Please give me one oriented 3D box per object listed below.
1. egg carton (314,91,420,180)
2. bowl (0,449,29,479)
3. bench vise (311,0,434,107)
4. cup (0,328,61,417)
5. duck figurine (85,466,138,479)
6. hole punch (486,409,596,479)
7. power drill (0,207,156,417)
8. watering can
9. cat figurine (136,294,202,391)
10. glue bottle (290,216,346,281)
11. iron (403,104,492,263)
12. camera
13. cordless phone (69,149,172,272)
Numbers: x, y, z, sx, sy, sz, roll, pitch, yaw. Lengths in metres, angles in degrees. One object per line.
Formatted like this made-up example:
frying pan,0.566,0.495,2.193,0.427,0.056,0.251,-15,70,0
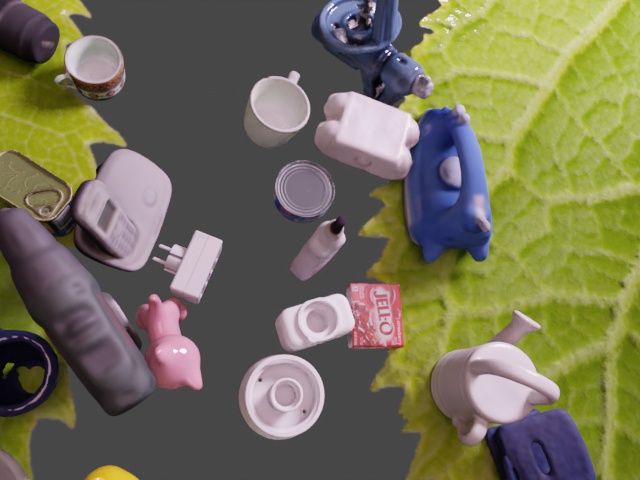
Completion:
egg carton,0.070,-0.152,0.846,0.150,0.069,0.107,19,71,-6
bowl,-0.385,0.300,0.610,0.167,0.074,0.167,3,73,-11
bench vise,0.093,-0.303,0.816,0.207,0.219,0.121,28,70,-3
cup,-0.346,0.143,0.654,0.092,0.095,0.118,-31,82,-19
duck figurine,-0.231,0.306,0.636,0.078,0.086,0.104,-30,82,-18
hole punch,0.288,0.286,0.753,0.101,0.091,0.108,-17,78,-16
power drill,-0.261,0.087,0.629,0.076,0.208,0.229,-35,84,-19
watering can,0.221,0.171,0.718,0.101,0.194,0.173,9,72,-9
cat figurine,-0.182,0.125,0.684,0.067,0.117,0.128,-16,78,-16
glue bottle,0.007,0.003,0.732,0.037,0.173,0.078,43,70,3
iron,0.192,-0.102,0.820,0.119,0.141,0.258,-1,74,-12
camera,-0.434,-0.286,0.759,0.137,0.100,0.143,27,70,-3
cordless phone,-0.242,-0.050,0.686,0.094,0.185,0.147,15,71,-7
